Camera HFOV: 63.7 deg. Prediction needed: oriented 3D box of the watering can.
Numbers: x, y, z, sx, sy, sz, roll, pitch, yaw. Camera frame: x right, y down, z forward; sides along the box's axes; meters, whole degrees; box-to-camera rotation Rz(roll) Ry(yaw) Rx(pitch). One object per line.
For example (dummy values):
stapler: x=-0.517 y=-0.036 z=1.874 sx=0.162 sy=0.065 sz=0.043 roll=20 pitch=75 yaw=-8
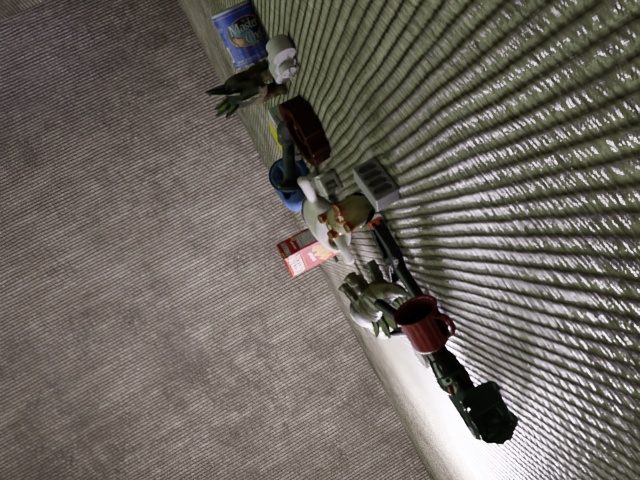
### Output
watering can: x=0.005 y=-0.076 z=1.515 sx=0.341 sy=0.104 sz=0.228 roll=59 pitch=176 yaw=-29

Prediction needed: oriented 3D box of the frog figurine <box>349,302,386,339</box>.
frog figurine: x=0.163 y=0.256 z=1.670 sx=0.138 sy=0.124 sz=0.157 roll=19 pitch=128 yaw=52
